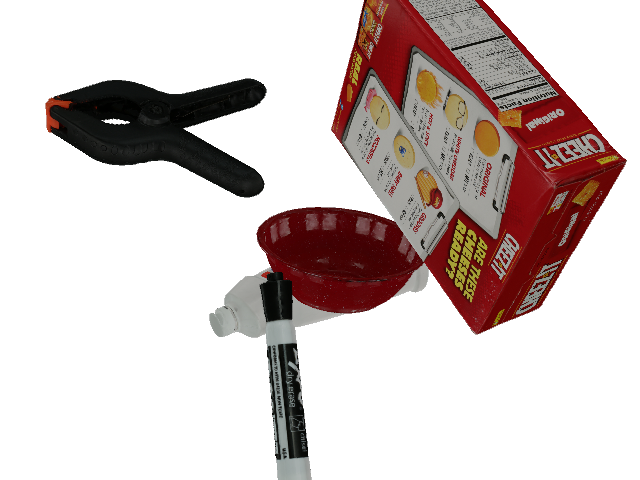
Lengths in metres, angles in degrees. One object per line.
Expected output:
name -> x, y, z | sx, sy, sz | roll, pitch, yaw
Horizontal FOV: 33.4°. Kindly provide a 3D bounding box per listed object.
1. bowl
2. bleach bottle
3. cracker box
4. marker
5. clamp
bowl -> 0.018, 0.024, 1.012 | 0.162, 0.055, 0.162 | 5, 24, -3
bleach bottle -> -0.005, 0.054, 1.205 | 0.250, 0.068, 0.103 | -22, 38, -27
cracker box -> 0.099, -0.069, 0.752 | 0.072, 0.214, 0.164 | -19, -31, -25
marker -> -0.020, 0.078, 0.607 | 0.020, 0.121, 0.020 | -6, -10, -1
clamp -> -0.118, -0.093, 0.816 | 0.171, 0.039, 0.120 | 14, 41, -3
